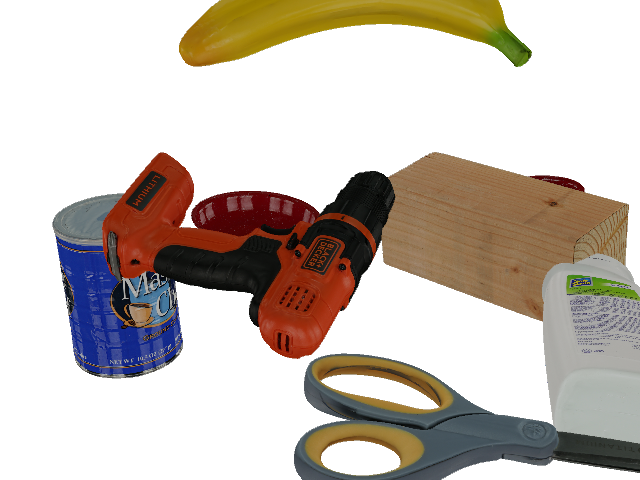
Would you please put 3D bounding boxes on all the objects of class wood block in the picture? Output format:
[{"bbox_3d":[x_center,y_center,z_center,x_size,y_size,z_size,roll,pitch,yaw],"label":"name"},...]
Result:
[{"bbox_3d":[0.161,-0.005,0.968,0.206,0.090,0.090,20,37,39],"label":"wood block"}]

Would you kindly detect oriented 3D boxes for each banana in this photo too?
[{"bbox_3d":[0.019,-0.129,0.600,0.197,0.069,0.037,-3,-41,-8],"label":"banana"}]

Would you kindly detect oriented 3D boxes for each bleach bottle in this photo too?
[{"bbox_3d":[0.222,0.069,0.817,0.102,0.068,0.250,9,24,6],"label":"bleach bottle"}]

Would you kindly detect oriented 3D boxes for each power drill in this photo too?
[{"bbox_3d":[-0.052,-0.008,0.796,0.188,0.057,0.184,15,44,17],"label":"power drill"}]

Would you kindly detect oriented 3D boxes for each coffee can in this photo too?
[{"bbox_3d":[-0.184,0.040,0.981,0.103,0.140,0.103,-2,25,1],"label":"coffee can"}]

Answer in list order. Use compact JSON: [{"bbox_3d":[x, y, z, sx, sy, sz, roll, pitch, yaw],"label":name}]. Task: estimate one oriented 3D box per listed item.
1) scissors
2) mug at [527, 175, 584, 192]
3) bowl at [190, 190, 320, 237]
[{"bbox_3d":[0.077,0.094,0.450,0.202,0.016,0.096,16,34,23],"label":"scissors"},{"bbox_3d":[0.268,-0.026,1.251,0.117,0.081,0.093,-22,29,-37],"label":"mug"},{"bbox_3d":[-0.080,-0.006,1.320,0.162,0.055,0.162,4,25,-2],"label":"bowl"}]
